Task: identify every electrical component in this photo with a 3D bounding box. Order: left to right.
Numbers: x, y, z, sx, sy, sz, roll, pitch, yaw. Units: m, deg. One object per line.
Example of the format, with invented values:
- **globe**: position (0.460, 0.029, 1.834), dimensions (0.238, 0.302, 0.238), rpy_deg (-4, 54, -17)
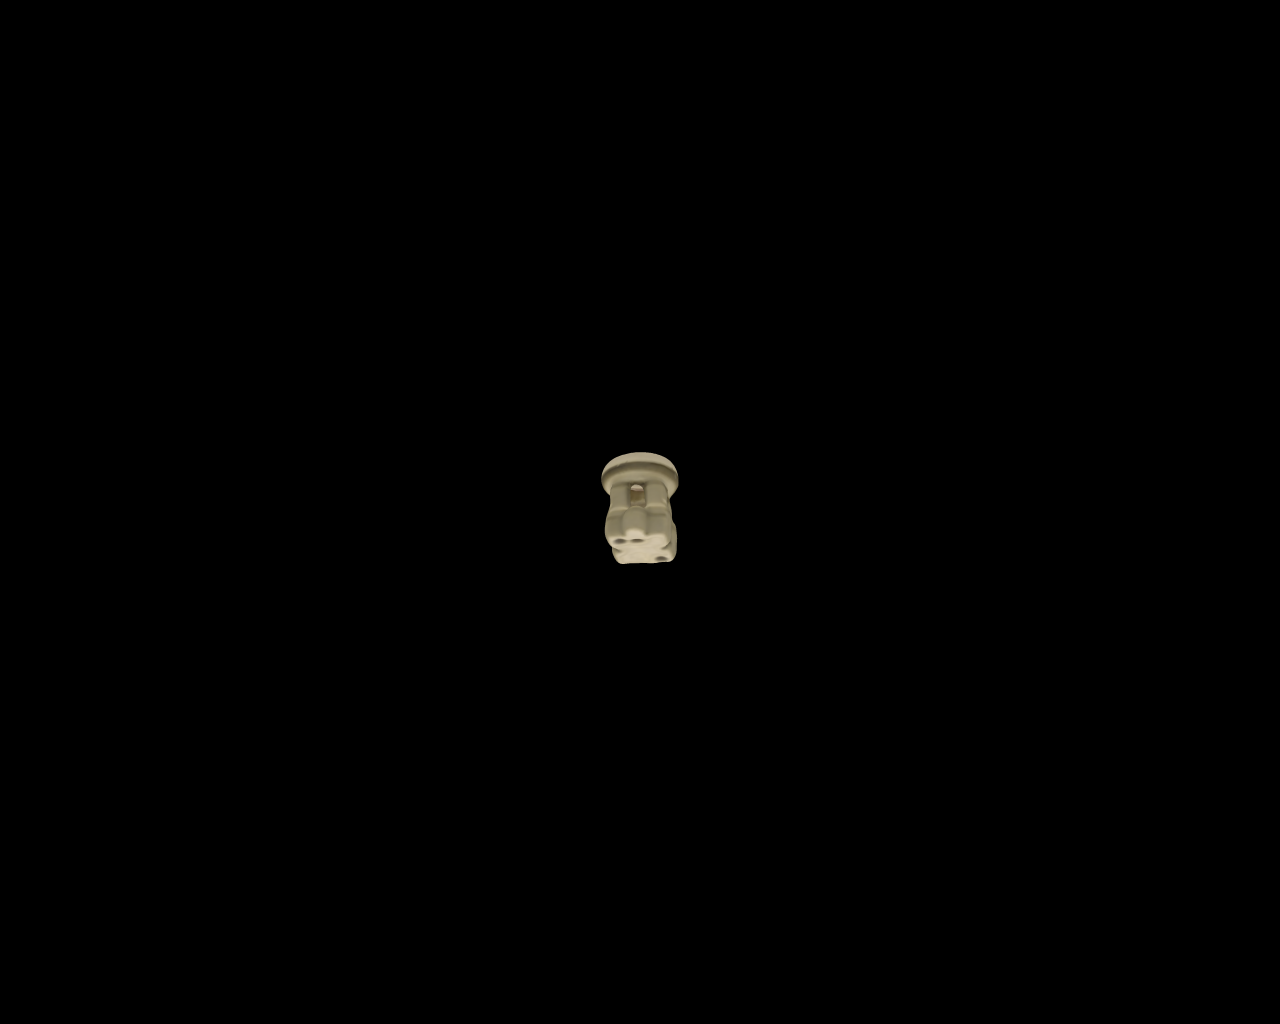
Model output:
- **electrical component**: position (0.001, -0.003, 0.650), dimensions (0.048, 0.055, 0.066), rpy_deg (-3, -26, 7)
